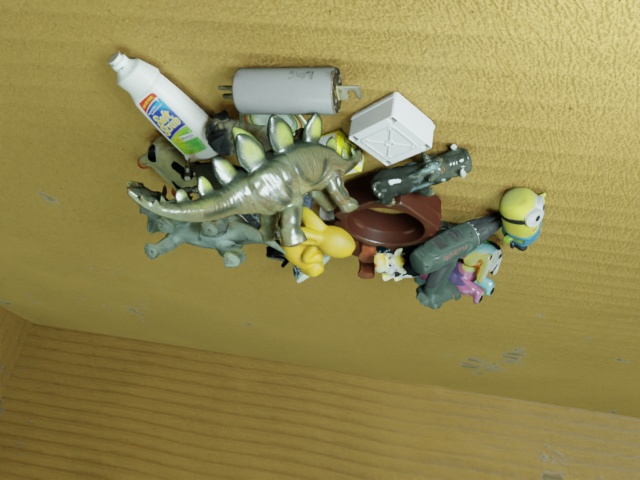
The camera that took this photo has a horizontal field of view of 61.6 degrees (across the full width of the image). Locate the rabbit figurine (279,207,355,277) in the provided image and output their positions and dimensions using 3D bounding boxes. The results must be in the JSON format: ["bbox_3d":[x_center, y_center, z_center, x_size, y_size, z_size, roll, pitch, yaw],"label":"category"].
[{"bbox_3d":[-0.002,-0.004,1.200,0.173,0.122,0.162,3,146,44],"label":"rabbit figurine"}]

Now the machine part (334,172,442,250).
[{"bbox_3d":[0.147,-0.063,1.176,0.201,0.087,0.201,28,151,-35],"label":"machine part"}]

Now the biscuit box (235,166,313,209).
[{"bbox_3d":[-0.116,-0.102,1.227,0.203,0.063,0.059,17,156,-12],"label":"biscuit box"}]

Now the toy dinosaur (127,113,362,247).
[{"bbox_3d":[-0.073,-0.092,0.847,0.105,0.471,0.198,-2,111,43],"label":"toy dinosaur"}]

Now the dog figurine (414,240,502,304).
[{"bbox_3d":[0.326,0.063,1.348,0.219,0.108,0.191,21,120,32],"label":"dog figurine"}]

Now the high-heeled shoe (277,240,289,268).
[{"bbox_3d":[-0.125,-0.036,1.406,0.086,0.145,0.248,-25,110,34],"label":"high-heeled shoe"}]

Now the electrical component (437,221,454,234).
[{"bbox_3d":[0.280,-0.025,1.277,0.094,0.021,0.063,9,155,6],"label":"electrical component"}]

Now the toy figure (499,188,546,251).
[{"bbox_3d":[0.417,-0.040,1.122,0.089,0.082,0.180,4,157,16],"label":"toy figure"}]

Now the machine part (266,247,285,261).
[{"bbox_3d":[-0.109,0.032,1.542,0.084,0.039,0.139,21,155,-12],"label":"machine part"}]

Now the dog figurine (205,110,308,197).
[{"bbox_3d":[-0.111,-0.157,1.018,0.191,0.121,0.172,21,150,27],"label":"dog figurine"}]

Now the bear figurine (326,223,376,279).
[{"bbox_3d":[0.043,0.013,1.338,0.196,0.132,0.120,4,145,2],"label":"bear figurine"}]

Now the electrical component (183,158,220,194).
[{"bbox_3d":[-0.223,-0.127,1.065,0.102,0.078,0.045,0,-165,-3],"label":"electrical component"}]

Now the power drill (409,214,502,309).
[{"bbox_3d":[0.299,0.052,1.199,0.232,0.086,0.207,-20,144,-23],"label":"power drill"}]

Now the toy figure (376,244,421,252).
[{"bbox_3d":[0.216,0.018,1.353,0.155,0.064,0.058,2,-168,30],"label":"toy figure"}]

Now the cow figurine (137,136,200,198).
[{"bbox_3d":[-0.279,-0.143,1.144,0.194,0.085,0.127,44,142,-17],"label":"cow figurine"}]

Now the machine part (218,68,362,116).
[{"bbox_3d":[-0.053,-0.244,0.881,0.243,0.079,0.079,5,155,15],"label":"machine part"}]

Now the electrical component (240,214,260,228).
[{"bbox_3d":[-0.207,-0.058,1.295,0.115,0.058,0.134,52,136,-7],"label":"electrical component"}]

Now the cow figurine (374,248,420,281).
[{"bbox_3d":[0.192,0.058,1.257,0.098,0.068,0.167,-9,171,28],"label":"cow figurine"}]

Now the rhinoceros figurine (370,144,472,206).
[{"bbox_3d":[0.188,-0.126,1.011,0.190,0.073,0.112,-15,165,8],"label":"rhinoceros figurine"}]

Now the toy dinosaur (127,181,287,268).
[{"bbox_3d":[-0.251,-0.027,1.212,0.405,0.192,0.131,13,118,7],"label":"toy dinosaur"}]
